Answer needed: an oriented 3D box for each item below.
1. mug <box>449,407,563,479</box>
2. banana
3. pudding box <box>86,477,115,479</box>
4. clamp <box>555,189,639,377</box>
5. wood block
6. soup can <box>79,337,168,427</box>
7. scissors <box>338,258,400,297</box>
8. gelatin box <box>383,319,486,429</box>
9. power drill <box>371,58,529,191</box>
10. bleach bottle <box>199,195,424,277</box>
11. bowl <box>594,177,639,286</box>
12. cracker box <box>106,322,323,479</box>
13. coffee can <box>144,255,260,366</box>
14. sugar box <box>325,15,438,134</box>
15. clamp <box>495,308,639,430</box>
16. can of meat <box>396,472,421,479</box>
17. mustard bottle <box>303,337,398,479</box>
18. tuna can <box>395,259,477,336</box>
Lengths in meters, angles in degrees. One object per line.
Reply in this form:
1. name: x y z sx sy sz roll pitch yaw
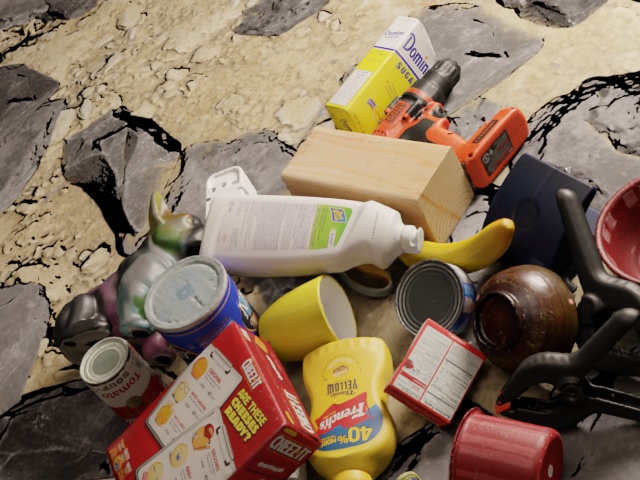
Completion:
1. mug: 0.172 0.219 0.983 0.082 0.093 0.117 7 86 29
2. banana: 0.145 0.010 1.185 0.198 0.069 0.037 -2 43 50
3. pudding box: -0.267 0.314 1.187 0.114 0.039 0.090 -9 47 22
4. clamp: 0.265 0.073 1.062 0.210 0.036 0.165 51 125 33
5. wood block: 0.068 -0.066 1.298 0.206 0.090 0.090 14 59 38
6. soup can: -0.226 0.168 1.249 0.069 0.102 0.068 -16 44 17
7. scissors: 0.014 -0.002 1.278 0.202 0.016 0.096 34 60 23
8. gelatin box: 0.118 0.138 1.098 0.073 0.030 0.089 32 67 3
9. power drill: 0.166 -0.147 1.341 0.188 0.057 0.184 24 69 46
10. bleach bottle: -0.008 0.001 1.218 0.251 0.068 0.102 3 71 21
11. bowl: 0.365 0.000 1.083 0.162 0.055 0.162 -17 45 17
12. cracker box: -0.116 0.219 1.122 0.214 0.072 0.164 -45 42 11
13. coffee can: -0.122 0.100 1.221 0.103 0.140 0.103 -17 45 17
14. sugar box: 0.087 -0.204 1.413 0.048 0.093 0.176 22 65 41
15. clamp: 0.243 0.127 1.006 0.172 0.120 0.039 -10 10 25
16. can of meat: 0.084 0.282 0.992 0.102 0.057 0.084 -44 45 -11
17. mustard bottle: 0.031 0.193 1.104 0.096 0.058 0.191 -13 46 13
18. tuna can: 0.126 0.065 1.157 0.086 0.033 0.086 -9 74 36
